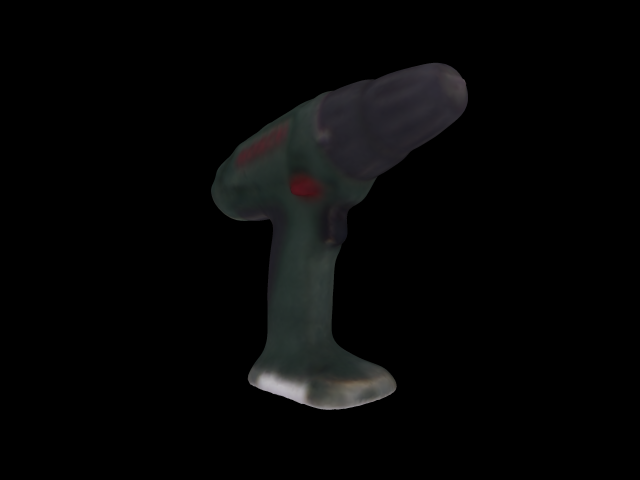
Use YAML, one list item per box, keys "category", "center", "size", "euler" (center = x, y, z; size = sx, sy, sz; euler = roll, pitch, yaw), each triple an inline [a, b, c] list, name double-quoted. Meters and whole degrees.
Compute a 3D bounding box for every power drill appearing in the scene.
- category: "power drill"
  center: [0.004, 0.001, 0.400]
  size: [0.076, 0.208, 0.228]
  euler: [-2, 3, -43]
